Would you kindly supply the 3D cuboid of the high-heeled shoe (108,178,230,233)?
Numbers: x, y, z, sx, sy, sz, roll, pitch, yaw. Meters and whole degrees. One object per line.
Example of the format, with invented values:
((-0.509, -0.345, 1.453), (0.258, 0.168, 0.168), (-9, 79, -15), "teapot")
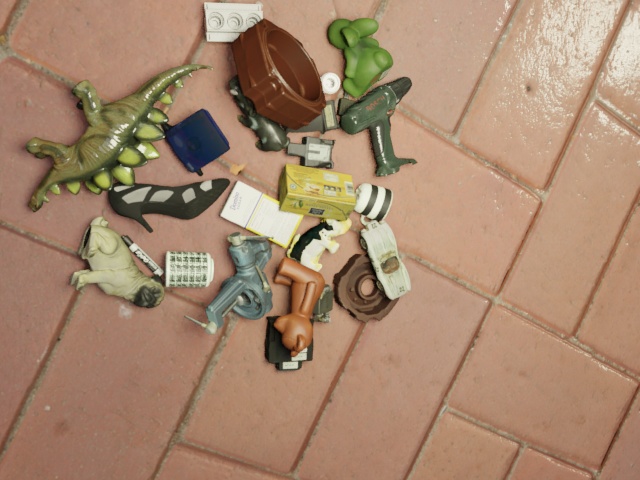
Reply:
((-0.336, -0.112, 1.196), (0.249, 0.086, 0.145), (-34, 75, -28), "high-heeled shoe")

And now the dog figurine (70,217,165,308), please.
((-0.422, 0.053, 1.171), (0.190, 0.121, 0.172), (15, 96, -33), "dog figurine")

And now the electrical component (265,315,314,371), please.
((-0.076, 0.253, 1.316), (0.115, 0.058, 0.134), (3, 96, -15), "electrical component")

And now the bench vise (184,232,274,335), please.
((-0.183, 0.107, 1.197), (0.240, 0.129, 0.223), (-49, 145, -44), "bench vise")

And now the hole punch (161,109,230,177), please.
((-0.267, -0.218, 1.179), (0.116, 0.092, 0.142), (-36, 110, -6), "hole punch")

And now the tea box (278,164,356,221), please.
((-0.008, -0.111, 1.261), (0.170, 0.068, 0.098), (9, 52, -17), "tea box")

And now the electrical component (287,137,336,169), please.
((-0.025, -0.207, 1.275), (0.119, 0.048, 0.074), (0, 97, -17), "electrical component")

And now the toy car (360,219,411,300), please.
((0.160, 0.047, 1.308), (0.073, 0.056, 0.201), (-26, 103, -16), "toy car")

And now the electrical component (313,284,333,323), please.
((0.009, 0.157, 1.319), (0.078, 0.045, 0.102), (2, 94, -52), "electrical component")

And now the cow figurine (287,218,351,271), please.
((-0.002, -0.005, 1.302), (0.098, 0.068, 0.167), (40, 83, -12), "cow figurine")

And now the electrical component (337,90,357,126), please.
((0.075, -0.318, 1.306), (0.063, 0.021, 0.094), (6, 95, -18), "electrical component")

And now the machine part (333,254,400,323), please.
((0.120, 0.118, 1.360), (0.179, 0.056, 0.179), (-2, 95, -19), "machine part")

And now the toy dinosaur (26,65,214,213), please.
((-0.425, -0.223, 1.103), (0.198, 0.105, 0.471), (42, 92, -9), "toy dinosaur")

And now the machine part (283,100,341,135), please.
((-0.022, -0.285, 1.271), (0.139, 0.039, 0.084), (-16, 105, -16), "machine part")

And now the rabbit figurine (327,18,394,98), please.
((0.077, -0.436, 1.233), (0.121, 0.159, 0.170), (-41, 89, -7), "rabbit figurine")

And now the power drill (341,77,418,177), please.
((0.168, -0.269, 1.305), (0.232, 0.086, 0.207), (-29, 112, -29), "power drill")

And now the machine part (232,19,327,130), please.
((-0.082, -0.351, 1.147), (0.201, 0.087, 0.201), (13, 59, -53), "machine part")

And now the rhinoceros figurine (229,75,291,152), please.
((-0.140, -0.279, 1.198), (0.073, 0.112, 0.190), (-35, 114, -8), "rhinoceros figurine")

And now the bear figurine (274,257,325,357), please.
((-0.064, 0.159, 1.236), (0.132, 0.120, 0.196), (22, 70, -3), "bear figurine")
